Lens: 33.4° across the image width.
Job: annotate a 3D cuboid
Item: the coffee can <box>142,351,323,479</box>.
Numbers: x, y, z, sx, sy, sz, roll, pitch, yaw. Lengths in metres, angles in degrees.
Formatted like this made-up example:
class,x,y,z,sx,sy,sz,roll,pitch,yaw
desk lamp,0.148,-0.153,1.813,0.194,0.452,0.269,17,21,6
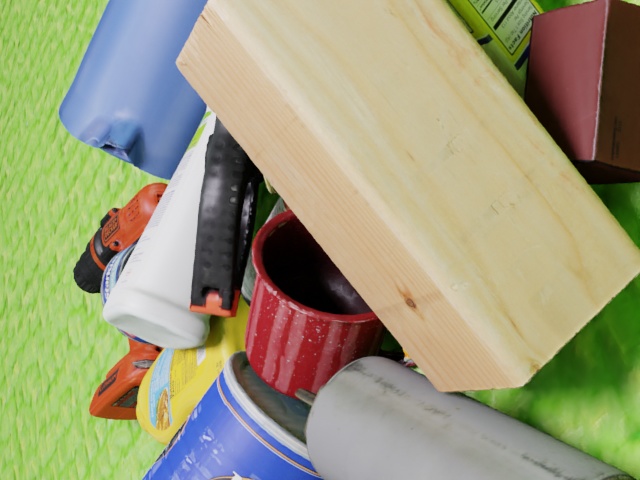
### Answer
class,x,y,z,sx,sy,sz,roll,pitch,yaw
coffee can,-0.052,0.154,0.656,0.140,0.102,0.103,-54,38,12

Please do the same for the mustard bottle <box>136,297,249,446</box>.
class,x,y,z,sx,sy,sz,roll,pitch,yaw
mustard bottle,-0.093,0.108,0.818,0.192,0.058,0.096,-42,39,46

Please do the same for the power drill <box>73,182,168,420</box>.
class,x,y,z,sx,sy,sz,roll,pitch,yaw
power drill,-0.176,0.063,0.965,0.185,0.057,0.187,-40,51,47

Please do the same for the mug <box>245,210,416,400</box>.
class,x,y,z,sx,sy,sz,roll,pitch,yaw
mug,0.012,0.043,0.627,0.093,0.117,0.082,-73,-2,-48

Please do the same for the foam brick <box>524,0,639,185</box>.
class,x,y,z,sx,sy,sz,roll,pitch,yaw
foam brick,0.132,-0.069,0.506,0.051,0.052,0.078,1,83,58

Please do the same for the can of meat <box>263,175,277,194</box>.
class,x,y,z,sx,sy,sz,roll,pitch,yaw
can of meat,0.013,-0.077,0.639,0.102,0.084,0.057,-80,-17,-45

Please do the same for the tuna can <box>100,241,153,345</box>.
class,x,y,z,sx,sy,sz,roll,pitch,yaw
tuna can,-0.134,0.041,0.876,0.034,0.086,0.086,-26,61,51

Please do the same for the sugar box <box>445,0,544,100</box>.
class,x,y,z,sx,sy,sz,roll,pitch,yaw
sugar box,0.051,-0.125,0.543,0.094,0.176,0.048,-2,49,57

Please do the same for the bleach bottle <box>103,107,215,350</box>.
class,x,y,z,sx,sy,sz,roll,pitch,yaw
bleach bottle,-0.076,-0.047,0.778,0.103,0.068,0.250,-19,47,66

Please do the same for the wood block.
class,x,y,z,sx,sy,sz,roll,pitch,yaw
wood block,0.038,-0.038,0.492,0.206,0.090,0.091,51,161,-4

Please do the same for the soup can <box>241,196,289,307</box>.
class,x,y,z,sx,sy,sz,roll,pitch,yaw
soup can,-0.005,0.001,0.695,0.102,0.068,0.068,-59,38,33

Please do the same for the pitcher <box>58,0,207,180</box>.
class,x,y,z,sx,sy,sz,roll,pitch,yaw
pitcher,-0.106,-0.183,0.863,0.149,0.144,0.243,46,118,38

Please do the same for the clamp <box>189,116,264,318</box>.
class,x,y,z,sx,sy,sz,roll,pitch,yaw
clamp,-0.052,-0.059,0.663,0.164,0.036,0.210,86,-168,-71
